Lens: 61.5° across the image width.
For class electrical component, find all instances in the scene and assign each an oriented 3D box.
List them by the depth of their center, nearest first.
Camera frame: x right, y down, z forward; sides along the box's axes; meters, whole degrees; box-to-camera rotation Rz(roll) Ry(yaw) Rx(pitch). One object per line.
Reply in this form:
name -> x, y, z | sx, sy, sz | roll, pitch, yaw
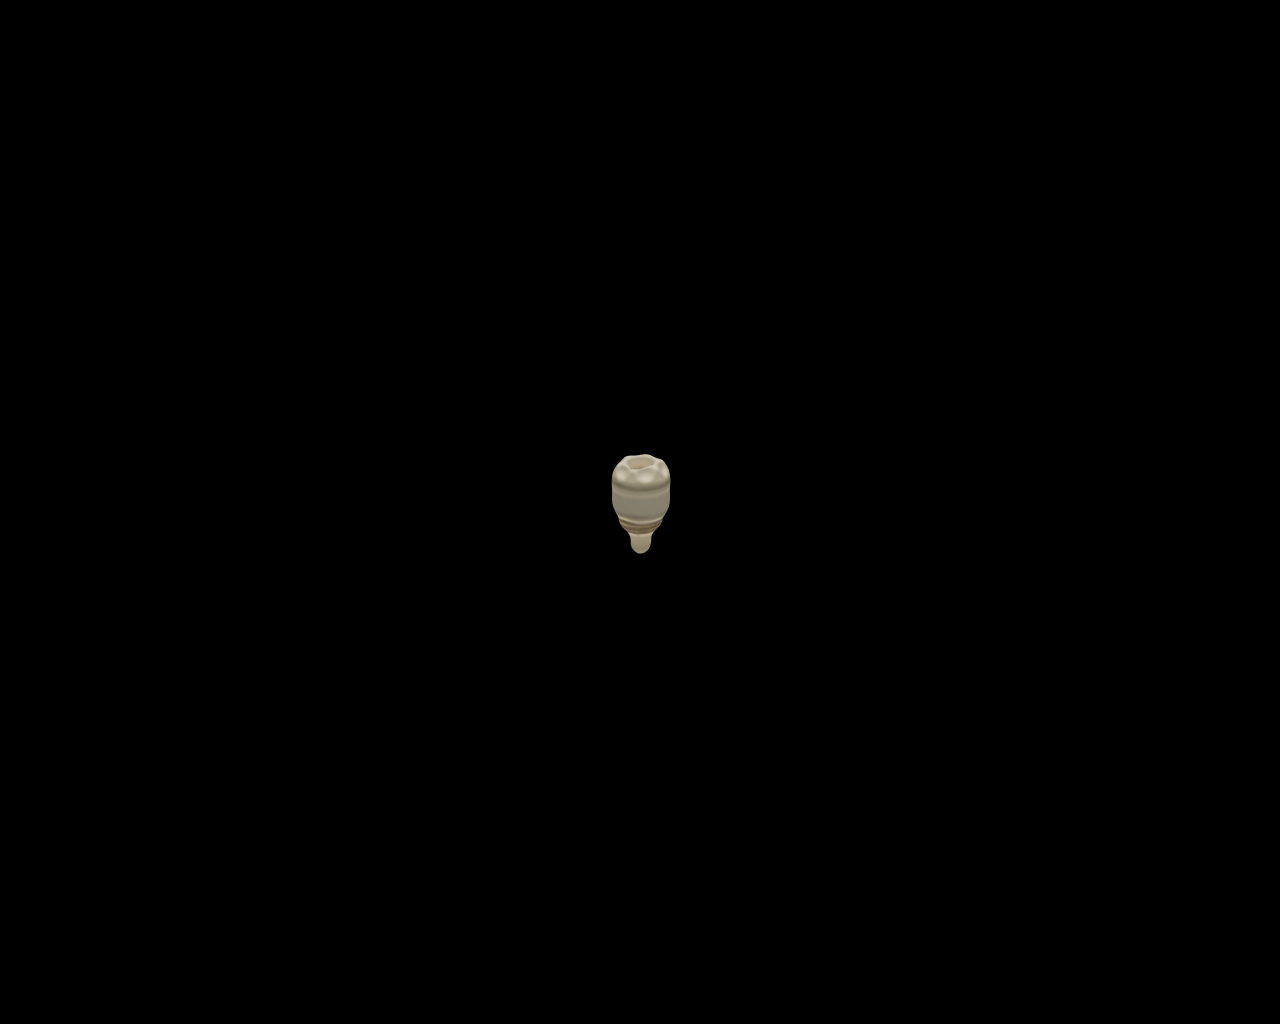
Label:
electrical component -> 0.001, -0.003, 0.650 | 0.035, 0.061, 0.035 | 0, 24, 0
